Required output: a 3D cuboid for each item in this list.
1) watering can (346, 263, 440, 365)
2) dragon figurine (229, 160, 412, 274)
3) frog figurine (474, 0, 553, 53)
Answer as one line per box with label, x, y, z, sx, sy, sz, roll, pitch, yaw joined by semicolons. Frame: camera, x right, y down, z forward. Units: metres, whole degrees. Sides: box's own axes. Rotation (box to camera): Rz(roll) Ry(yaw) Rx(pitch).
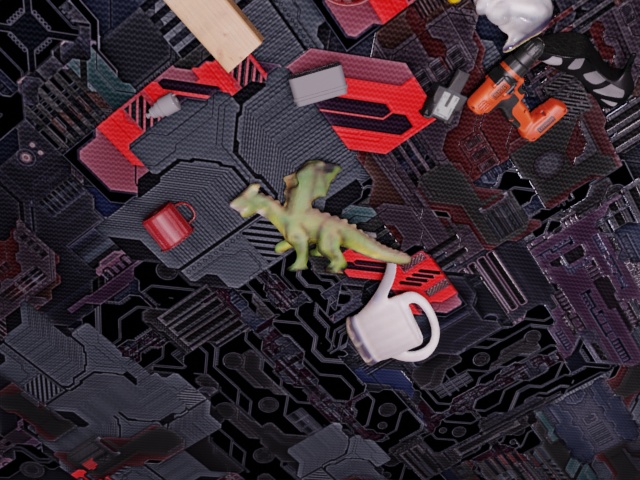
watering can;0.165;0.188;1.295;0.223;0.106;0.342;-26;114;9
dragon figurine;0.004;-0.059;1.166;0.410;0.124;0.239;0;107;2
frog figurine;0.367;-0.460;0.991;0.139;0.122;0.158;-41;106;-19
